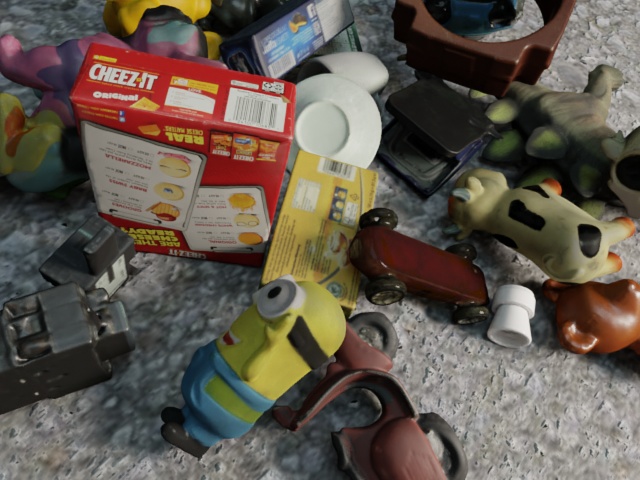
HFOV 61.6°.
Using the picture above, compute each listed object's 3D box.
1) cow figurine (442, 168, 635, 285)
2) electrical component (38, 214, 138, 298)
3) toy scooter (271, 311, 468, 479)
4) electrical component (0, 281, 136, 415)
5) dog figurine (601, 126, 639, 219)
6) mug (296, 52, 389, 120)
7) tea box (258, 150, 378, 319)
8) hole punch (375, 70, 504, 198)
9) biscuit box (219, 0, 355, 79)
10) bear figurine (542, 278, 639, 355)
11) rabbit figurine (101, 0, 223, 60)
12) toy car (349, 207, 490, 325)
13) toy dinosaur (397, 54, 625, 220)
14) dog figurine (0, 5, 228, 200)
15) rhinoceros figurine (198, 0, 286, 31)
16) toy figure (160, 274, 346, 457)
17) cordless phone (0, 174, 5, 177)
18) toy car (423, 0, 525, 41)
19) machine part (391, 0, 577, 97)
[{"bbox_3d":[0.228,-0.020,0.608,0.127,0.085,0.195,-18,42,-28],"label":"cow figurine"},{"bbox_3d":[-0.208,0.019,0.484,0.048,0.119,0.075,31,62,4],"label":"electrical component"},{"bbox_3d":[0.037,0.166,0.483,0.135,0.075,0.184,-25,72,-14],"label":"toy scooter"},{"bbox_3d":[-0.225,0.090,0.443,0.134,0.114,0.058,-18,69,-19],"label":"electrical component"},{"bbox_3d":[0.428,-0.111,0.618,0.172,0.121,0.190,40,59,0],"label":"dog figurine"},{"bbox_3d":[0.043,-0.191,0.682,0.107,0.080,0.110,-31,70,-33],"label":"mug"},{"bbox_3d":[-0.001,-0.002,0.571,0.098,0.068,0.169,17,60,-3],"label":"tea box"},{"bbox_3d":[0.136,-0.129,0.664,0.142,0.092,0.116,43,54,18],"label":"hole punch"},{"bbox_3d":[-0.036,-0.256,0.666,0.063,0.059,0.203,6,41,38],"label":"biscuit box"},{"bbox_3d":[0.357,0.078,0.578,0.196,0.131,0.120,22,36,-5],"label":"bear figurine"},{"bbox_3d":[-0.201,-0.230,0.646,0.162,0.122,0.173,14,73,-16],"label":"rabbit figurine"},{"bbox_3d":[0.108,0.034,0.557,0.202,0.053,0.089,18,54,-39],"label":"toy car"},{"bbox_3d":[0.322,-0.139,0.703,0.472,0.105,0.198,39,64,15],"label":"toy dinosaur"},{"bbox_3d":[-0.198,-0.138,0.543,0.219,0.108,0.191,-2,85,-2],"label":"dog figurine"},{"bbox_3d":[-0.131,-0.327,0.726,0.190,0.073,0.112,23,48,3],"label":"rhinoceros figurine"},{"bbox_3d":[-0.057,0.108,0.470,0.180,0.089,0.082,-49,42,0],"label":"toy figure"},{"bbox_3d":[-0.369,-0.035,0.513,0.147,0.088,0.184,-10,75,-18],"label":"cordless phone"},{"bbox_3d":[0.211,-0.342,0.785,0.162,0.103,0.109,12,76,7],"label":"toy car"},{"bbox_3d":[0.207,-0.294,0.673,0.201,0.087,0.201,23,78,12],"label":"machine part"}]
